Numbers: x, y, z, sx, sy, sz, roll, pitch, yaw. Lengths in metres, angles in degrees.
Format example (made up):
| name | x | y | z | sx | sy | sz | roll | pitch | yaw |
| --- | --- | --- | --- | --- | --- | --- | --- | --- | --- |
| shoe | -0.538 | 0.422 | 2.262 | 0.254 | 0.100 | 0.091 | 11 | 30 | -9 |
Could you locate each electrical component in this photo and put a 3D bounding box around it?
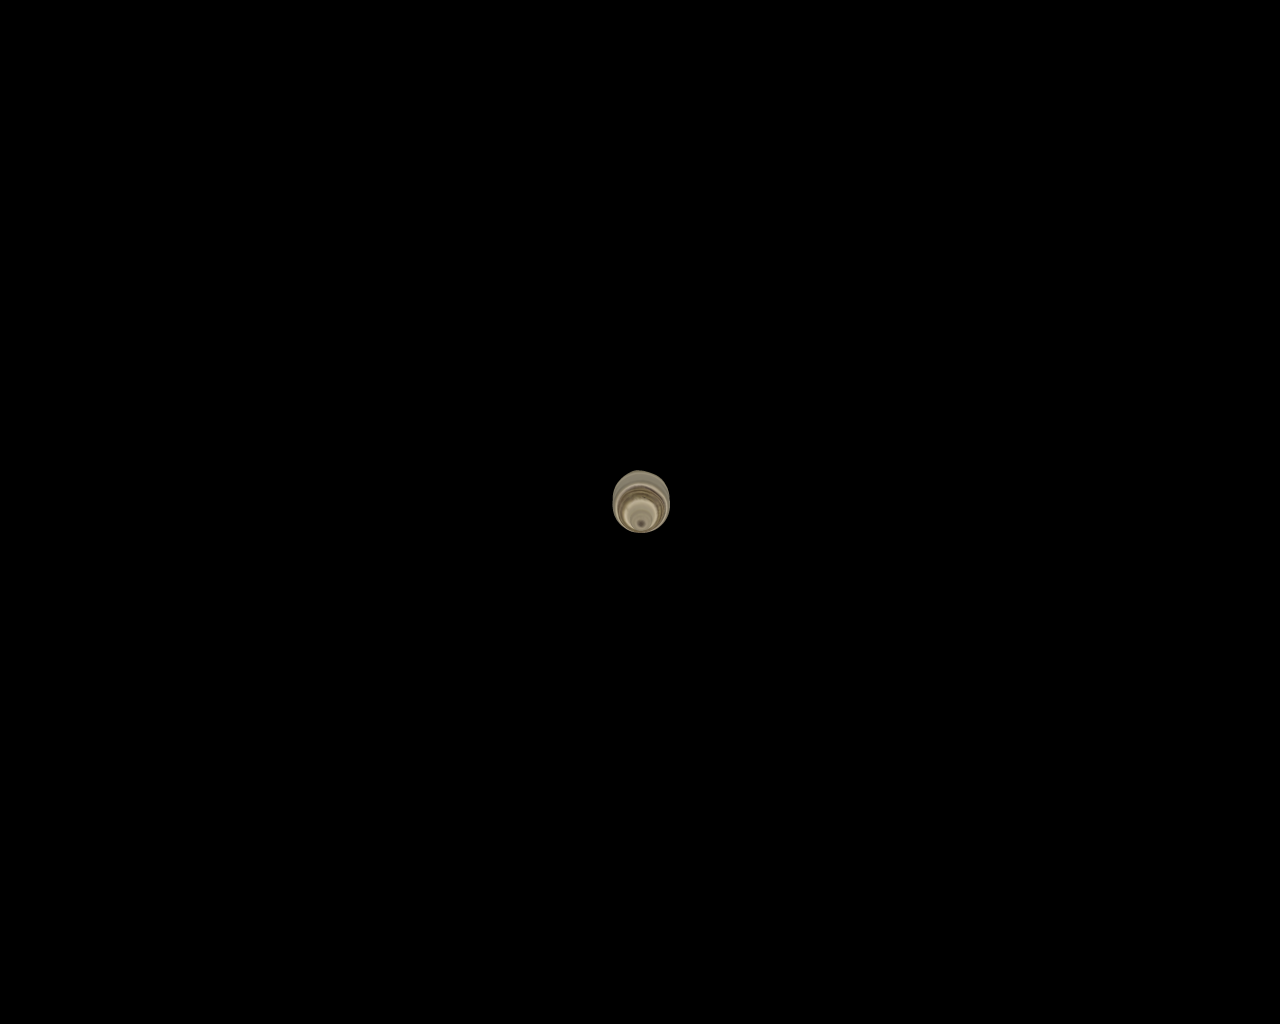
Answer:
| name | x | y | z | sx | sy | sz | roll | pitch | yaw |
| --- | --- | --- | --- | --- | --- | --- | --- | --- | --- |
| electrical component | 0.001 | -0.003 | 0.650 | 0.035 | 0.035 | 0.061 | 0 | 18 | 0 |
